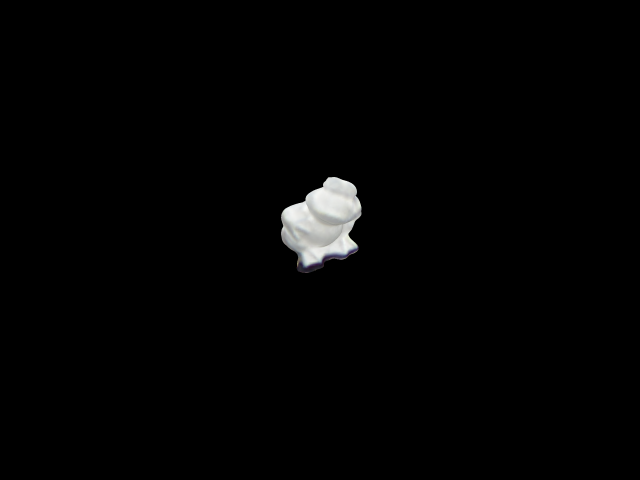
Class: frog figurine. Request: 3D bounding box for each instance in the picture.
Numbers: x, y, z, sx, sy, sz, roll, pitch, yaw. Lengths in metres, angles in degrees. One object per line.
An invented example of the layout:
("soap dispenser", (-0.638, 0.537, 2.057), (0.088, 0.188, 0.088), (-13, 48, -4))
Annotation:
("frog figurine", (0.003, -0.043, 0.850), (0.137, 0.156, 0.125), (-6, 38, -7))
